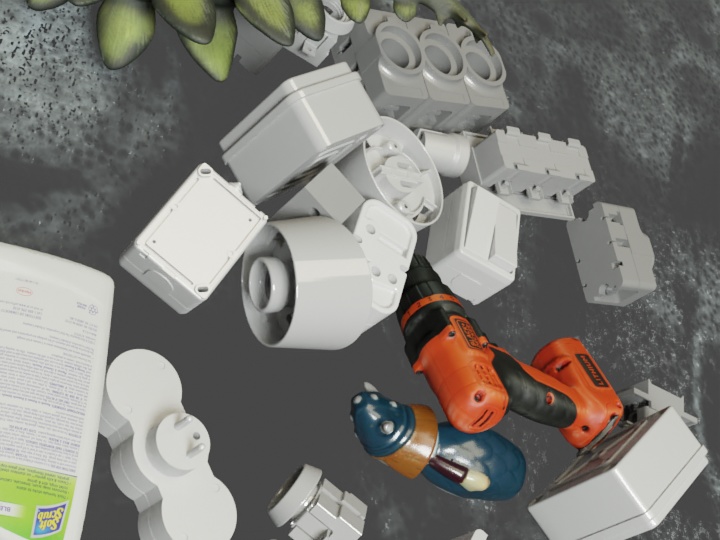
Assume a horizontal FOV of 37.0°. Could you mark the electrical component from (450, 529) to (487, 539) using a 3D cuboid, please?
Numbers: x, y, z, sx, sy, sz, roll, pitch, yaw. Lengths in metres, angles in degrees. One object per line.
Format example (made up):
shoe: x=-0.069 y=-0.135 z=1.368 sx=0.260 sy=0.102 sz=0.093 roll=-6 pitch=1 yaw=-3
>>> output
electrical component: x=0.067 y=0.238 z=0.763 sx=0.050 sy=0.056 sz=0.089 roll=44 pitch=47 yaw=-9

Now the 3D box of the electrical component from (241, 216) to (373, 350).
electrical component: x=-0.043 y=0.010 z=0.781 sx=0.064 sy=0.099 sz=0.099 roll=-2 pitch=67 yaw=-31

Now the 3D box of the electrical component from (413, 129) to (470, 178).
electrical component: x=0.070 y=-0.107 z=0.974 sx=0.046 sy=0.040 sz=0.040 roll=10 pitch=60 yaw=-27

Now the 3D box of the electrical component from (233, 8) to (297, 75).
electrical component: x=-0.096 y=-0.219 z=0.899 sx=0.089 sy=0.056 sz=0.050 roll=41 pitch=48 yaw=-11

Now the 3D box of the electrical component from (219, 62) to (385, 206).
electrical component: x=-0.047 y=-0.105 z=0.832 sx=0.078 sy=0.113 sz=0.057 roll=-27 pitch=87 yaw=-43

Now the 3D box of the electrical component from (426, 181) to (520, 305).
electrical component: x=0.101 y=-0.030 z=0.938 sx=0.062 sy=0.061 sz=0.096 roll=28 pitch=52 yaw=-22

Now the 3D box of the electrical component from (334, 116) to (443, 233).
electrical component: x=0.026 y=-0.075 z=0.904 sx=0.099 sy=0.064 sz=0.099 roll=18 pitch=56 yaw=-29

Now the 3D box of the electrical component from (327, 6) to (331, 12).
electrical component: x=-0.012 y=-0.264 z=1.001 sx=0.040 sy=0.040 sz=0.046 roll=49 pitch=53 yaw=-4

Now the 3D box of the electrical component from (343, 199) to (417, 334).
electrical component: x=0.000 y=0.000 z=0.845 sx=0.054 sy=0.059 sz=0.095 roll=33 pitch=50 yaw=-18

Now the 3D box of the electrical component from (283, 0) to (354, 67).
electrical component: x=-0.035 y=-0.218 z=0.945 sx=0.048 sy=0.055 sz=0.066 roll=28 pitch=51 yaw=-22

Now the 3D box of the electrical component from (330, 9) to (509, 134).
electrical component: x=0.058 y=-0.181 z=0.991 sx=0.150 sy=0.062 sz=0.089 roll=0 pitch=66 yaw=-37

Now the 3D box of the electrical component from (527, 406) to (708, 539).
electrical component: x=0.209 y=0.173 z=0.873 sx=0.109 sy=0.109 sz=0.056 roll=-31 pitch=84 yaw=-43

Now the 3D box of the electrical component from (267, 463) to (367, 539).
electrical component: x=-0.030 y=0.165 z=0.734 sx=0.055 sy=0.048 sz=0.066 roll=40 pitch=13 yaw=-4

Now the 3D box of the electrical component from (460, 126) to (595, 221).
electrical component: x=0.158 y=-0.094 z=1.017 sx=0.121 sy=0.063 sz=0.078 roll=5 pitch=63 yaw=-36

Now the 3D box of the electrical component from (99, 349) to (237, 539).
electrical component: x=-0.120 y=0.113 z=0.680 sx=0.052 sy=0.074 sz=0.138 roll=-17 pitch=76 yaw=-42

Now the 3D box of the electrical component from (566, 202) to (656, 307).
electrical component: x=0.247 y=-0.014 z=1.048 sx=0.056 sy=0.050 sz=0.089 roll=7 pitch=62 yaw=-34

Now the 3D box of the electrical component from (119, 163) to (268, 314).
electrical component: x=-0.115 y=-0.025 z=0.759 sx=0.062 sy=0.061 sz=0.096 roll=41 pitch=62 yaw=-11

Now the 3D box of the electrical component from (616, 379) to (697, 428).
electrical component: x=0.263 y=0.141 z=0.979 sx=0.081 sy=0.042 sz=0.063 roll=25 pitch=56 yaw=-23
